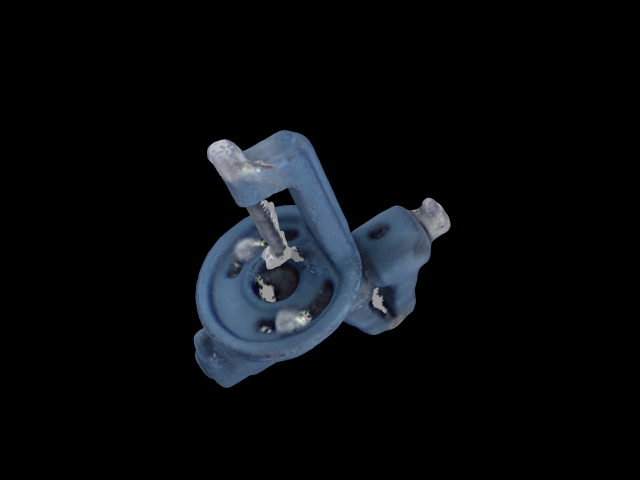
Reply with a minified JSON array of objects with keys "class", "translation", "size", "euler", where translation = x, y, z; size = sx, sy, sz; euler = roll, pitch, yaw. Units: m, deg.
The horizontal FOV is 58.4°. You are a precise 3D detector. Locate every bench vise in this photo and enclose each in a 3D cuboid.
[{"class":"bench vise","translation":[-0.005,-0.005,0.406],"size":[0.121,0.220,0.208],"euler":[36,58,28]}]
